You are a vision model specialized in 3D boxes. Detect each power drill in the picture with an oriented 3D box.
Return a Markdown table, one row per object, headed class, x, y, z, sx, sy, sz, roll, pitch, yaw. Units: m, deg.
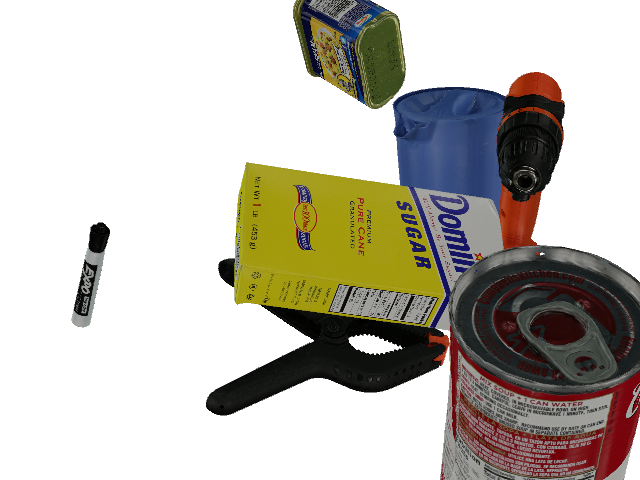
| class | x | y | z | sx | sy | sz | roll | pitch | yaw |
| --- | --- | --- | --- | --- | --- | --- | --- | --- | --- |
| power drill | 0.168 | -0.029 | 0.896 | 0.057 | 0.188 | 0.184 | 10 | 31 | 11 |

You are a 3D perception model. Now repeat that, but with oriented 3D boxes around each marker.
| class | x | y | z | sx | sy | sz | roll | pitch | yaw |
| --- | --- | --- | --- | --- | --- | --- | --- | --- | --- |
| marker | -0.223 | 0.033 | 1.038 | 0.020 | 0.121 | 0.020 | 14 | 33 | -9 |

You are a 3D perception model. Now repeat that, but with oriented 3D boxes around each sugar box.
| class | x | y | z | sx | sy | sz | roll | pitch | yaw |
| --- | --- | --- | --- | --- | --- | --- | --- | --- | --- |
| sugar box | 0.033 | 0.005 | 0.705 | 0.176 | 0.093 | 0.048 | 6 | -40 | -8 |

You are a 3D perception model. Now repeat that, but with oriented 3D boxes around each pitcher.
| class | x | y | z | sx | sy | sz | roll | pitch | yaw |
| --- | --- | --- | --- | --- | --- | --- | --- | --- | --- |
| pitcher | 0.164 | -0.057 | 1.274 | 0.149 | 0.243 | 0.145 | -1 | 24 | 5 |

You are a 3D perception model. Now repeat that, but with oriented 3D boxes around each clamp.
| class | x | y | z | sx | sy | sz | roll | pitch | yaw |
| --- | --- | --- | --- | --- | --- | --- | --- | --- | --- |
| clamp | 0.003 | 0.092 | 0.904 | 0.210 | 0.036 | 0.164 | 10 | 45 | 0 |

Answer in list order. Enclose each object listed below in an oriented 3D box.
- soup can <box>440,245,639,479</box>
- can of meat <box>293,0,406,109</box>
| class | x | y | z | sx | sy | sz | roll | pitch | yaw |
| --- | --- | --- | --- | --- | --- | --- | --- | --- | --- |
| soup can | 0.077 | 0.062 | 0.378 | 0.068 | 0.102 | 0.068 | -1 | 39 | 1 |
| can of meat | 0.029 | -0.180 | 0.977 | 0.084 | 0.057 | 0.102 | 37 | -23 | 33 |
